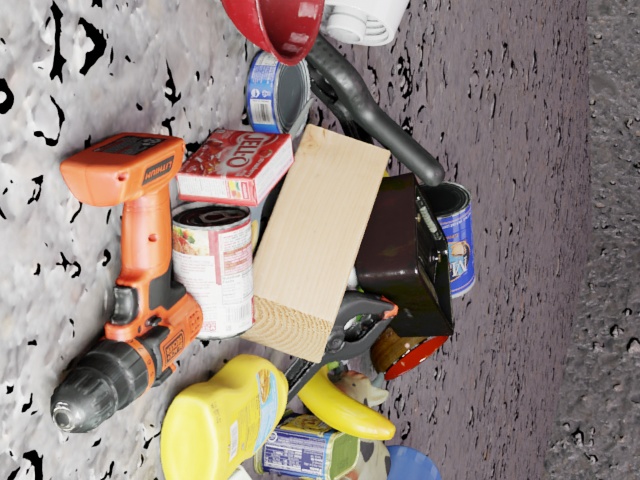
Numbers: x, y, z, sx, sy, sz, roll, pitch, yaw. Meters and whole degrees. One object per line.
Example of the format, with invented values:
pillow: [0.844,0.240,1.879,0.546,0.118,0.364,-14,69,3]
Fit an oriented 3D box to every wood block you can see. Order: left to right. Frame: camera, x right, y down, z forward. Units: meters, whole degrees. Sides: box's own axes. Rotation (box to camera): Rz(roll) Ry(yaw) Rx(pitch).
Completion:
wood block: [-0.007,0.002,1.042,0.090,0.091,0.206,106,3,-57]

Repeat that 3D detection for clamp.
clamp: [0.003,0.109,1.108,0.171,0.039,0.120,-14,127,-26]
clamp: [0.038,-0.136,1.086,0.036,0.165,0.210,-45,121,-12]

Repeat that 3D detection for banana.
banana: [0.015,0.164,1.136,0.198,0.069,0.037,-135,-145,-65]

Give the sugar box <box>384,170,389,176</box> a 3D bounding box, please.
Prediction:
sugar box: [0.053,-0.047,1.284,0.176,0.048,0.093,44,55,-63]

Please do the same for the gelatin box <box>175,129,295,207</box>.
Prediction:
gelatin box: [-0.071,-0.064,0.908,0.089,0.073,0.030,-55,145,-52]

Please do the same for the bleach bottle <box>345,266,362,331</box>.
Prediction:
bleach bottle: [0.042,0.059,1.264,0.250,0.068,0.102,-11,106,-71]

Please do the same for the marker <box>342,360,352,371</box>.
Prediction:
marker: [0.035,0.176,1.335,0.121,0.020,0.020,73,31,-46]

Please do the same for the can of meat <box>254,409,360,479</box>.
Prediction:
can of meat: [-0.011,0.219,1.133,0.102,0.084,0.057,-6,100,-69]

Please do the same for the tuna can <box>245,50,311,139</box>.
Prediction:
tuna can: [-0.040,-0.141,1.025,0.086,0.034,0.086,6,90,-70]

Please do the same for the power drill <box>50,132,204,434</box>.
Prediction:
power drill: [-0.143,0.026,0.770,0.184,0.057,0.188,-48,143,-63]

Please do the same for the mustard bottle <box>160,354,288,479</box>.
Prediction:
mustard bottle: [-0.076,0.157,0.979,0.191,0.058,0.096,-29,124,-65]

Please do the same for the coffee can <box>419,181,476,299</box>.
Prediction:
coffee can: [0.167,0.000,1.518,0.102,0.103,0.140,-57,147,-50]

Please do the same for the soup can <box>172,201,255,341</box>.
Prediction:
soup can: [-0.089,0.025,0.893,0.068,0.069,0.102,-43,136,-60]

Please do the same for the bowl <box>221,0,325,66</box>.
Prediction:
bowl: [-0.047,-0.237,0.947,0.162,0.055,0.162,6,90,-70]

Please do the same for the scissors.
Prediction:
scissors: [-0.061,-0.055,0.969,0.096,0.016,0.202,32,77,-60]

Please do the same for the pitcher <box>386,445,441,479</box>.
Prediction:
pitcher: [0.076,0.388,1.377,0.145,0.149,0.242,68,28,-24]
